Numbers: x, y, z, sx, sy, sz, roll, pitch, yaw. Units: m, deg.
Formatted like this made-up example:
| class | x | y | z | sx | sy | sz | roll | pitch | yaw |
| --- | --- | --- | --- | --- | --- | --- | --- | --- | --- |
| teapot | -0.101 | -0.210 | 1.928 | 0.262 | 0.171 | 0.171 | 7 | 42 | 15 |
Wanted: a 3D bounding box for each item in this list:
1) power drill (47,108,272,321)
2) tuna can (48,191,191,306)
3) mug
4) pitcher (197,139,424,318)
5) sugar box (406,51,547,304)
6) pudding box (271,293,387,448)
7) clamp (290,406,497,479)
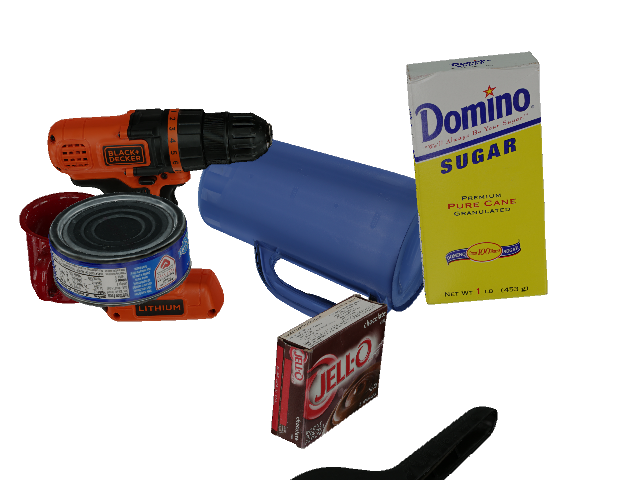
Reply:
| class | x | y | z | sx | sy | sz | roll | pitch | yaw |
| --- | --- | --- | --- | --- | --- | --- | --- | --- | --- |
| power drill | -0.128 | -0.023 | 0.910 | 0.184 | 0.188 | 0.057 | -1 | 28 | 4 |
| tuna can | -0.124 | 0.004 | 0.661 | 0.086 | 0.034 | 0.086 | 0 | 31 | 0 |
| mug | -0.253 | 0.016 | 1.059 | 0.093 | 0.081 | 0.117 | 9 | 33 | 7 |
| pitcher | -0.005 | -0.019 | 1.087 | 0.243 | 0.145 | 0.149 | 20 | 26 | 22 |
| sugar box | 0.115 | -0.044 | 0.781 | 0.093 | 0.176 | 0.048 | -6 | 22 | 4 |
| pudding box | 0.008 | 0.104 | 0.871 | 0.039 | 0.090 | 0.113 | 20 | 27 | 29 |
| clamp | 0.043 | 0.167 | 0.668 | 0.210 | 0.036 | 0.164 | -4 | 28 | -3 |
